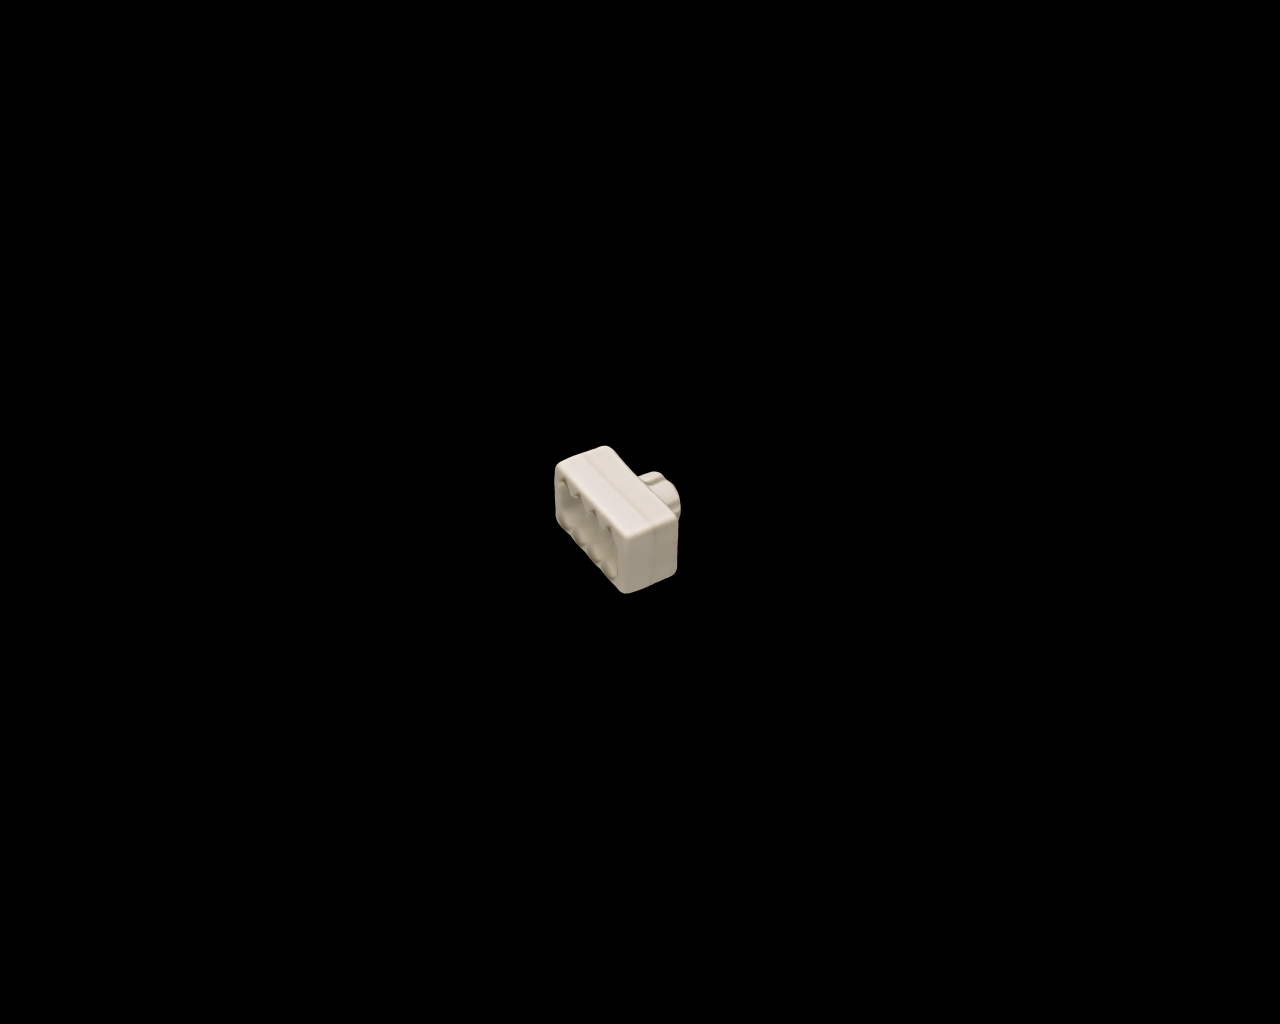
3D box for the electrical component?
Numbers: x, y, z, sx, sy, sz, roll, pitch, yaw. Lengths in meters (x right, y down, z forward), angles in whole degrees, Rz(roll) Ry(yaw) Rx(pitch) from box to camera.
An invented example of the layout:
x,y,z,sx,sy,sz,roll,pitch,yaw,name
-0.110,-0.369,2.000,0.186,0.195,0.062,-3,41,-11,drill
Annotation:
x,y,z,sx,sy,sz,roll,pitch,yaw,name
0.001,-0.003,0.650,0.076,0.047,0.083,-22,45,-23,electrical component
